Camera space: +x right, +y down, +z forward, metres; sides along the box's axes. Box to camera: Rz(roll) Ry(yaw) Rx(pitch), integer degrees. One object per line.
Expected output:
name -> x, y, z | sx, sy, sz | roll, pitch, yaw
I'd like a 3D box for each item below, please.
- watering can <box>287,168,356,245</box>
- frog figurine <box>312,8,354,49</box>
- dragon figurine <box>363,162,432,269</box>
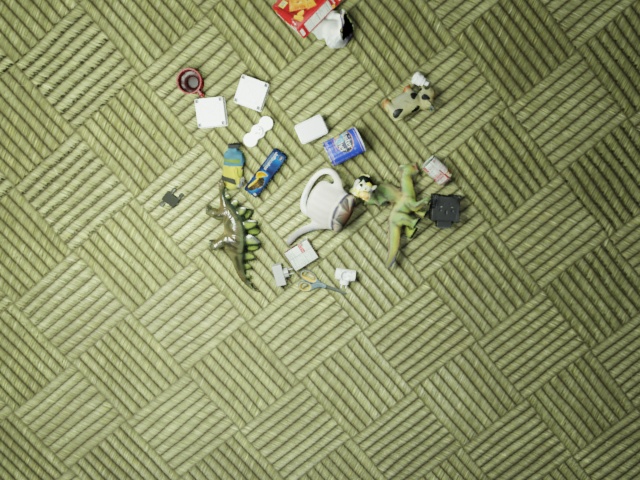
watering can -> 0.006, -0.099, 1.967 | 0.226, 0.104, 0.344 | 31, 104, 31
frog figurine -> 0.038, -0.776, 1.905 | 0.159, 0.124, 0.136 | 4, 108, 35
dragon figurine -> 0.281, -0.117, 2.003 | 0.244, 0.122, 0.409 | 34, 95, 12
